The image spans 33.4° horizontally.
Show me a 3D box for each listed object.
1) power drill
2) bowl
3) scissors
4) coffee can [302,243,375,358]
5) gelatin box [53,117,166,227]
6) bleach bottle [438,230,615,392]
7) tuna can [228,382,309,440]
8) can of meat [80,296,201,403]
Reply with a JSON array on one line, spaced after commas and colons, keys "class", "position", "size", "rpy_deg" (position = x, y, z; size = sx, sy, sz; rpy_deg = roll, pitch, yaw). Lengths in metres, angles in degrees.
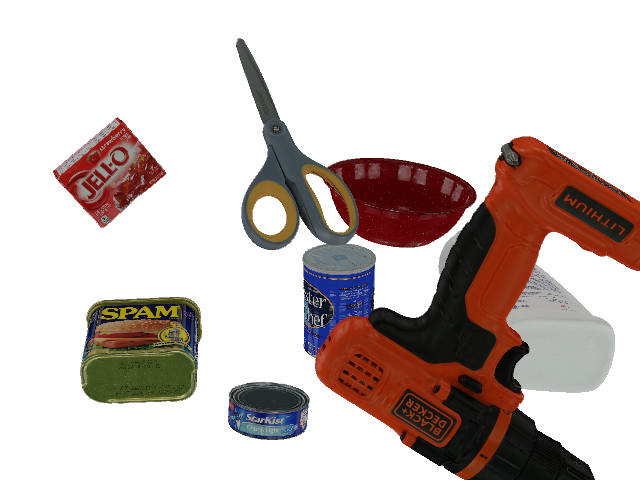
[{"class": "power drill", "position": [0.116, 0.052, 0.598], "size": [0.184, 0.188, 0.057], "rpy_deg": [32, 13, -5]}, {"class": "bowl", "position": [0.080, -0.035, 1.118], "size": [0.162, 0.055, 0.162], "rpy_deg": [6, 22, -3]}, {"class": "scissors", "position": [-0.047, -0.070, 0.826], "size": [0.096, 0.202, 0.016], "rpy_deg": [-28, -22, -23]}, {"class": "coffee can", "position": [0.026, 0.087, 1.514], "size": [0.103, 0.140, 0.103], "rpy_deg": [0, 21, 0]}, {"class": "gelatin box", "position": [-0.215, -0.069, 1.093], "size": [0.089, 0.073, 0.030], "rpy_deg": [-41, 29, -5]}, {"class": "bleach bottle", "position": [0.172, 0.048, 0.971], "size": [0.102, 0.068, 0.251], "rpy_deg": [4, 21, -10]}, {"class": "tuna can", "position": [-0.055, 0.181, 1.134], "size": [0.086, 0.034, 0.086], "rpy_deg": [4, 12, -1]}, {"class": "can of meat", "position": [-0.155, 0.096, 0.926], "size": [0.102, 0.057, 0.084], "rpy_deg": [-2, 28, -4]}]
